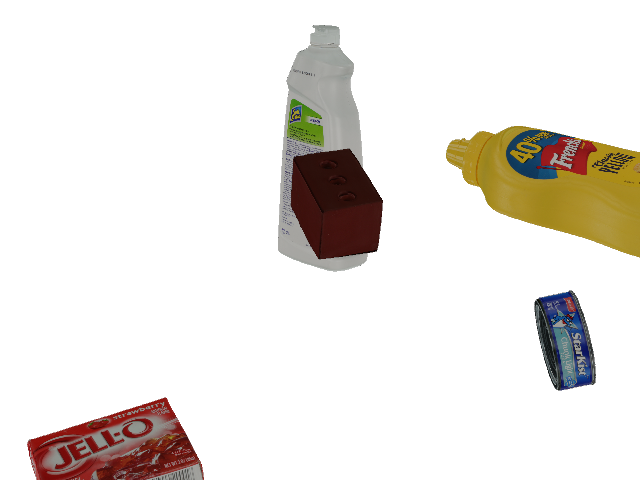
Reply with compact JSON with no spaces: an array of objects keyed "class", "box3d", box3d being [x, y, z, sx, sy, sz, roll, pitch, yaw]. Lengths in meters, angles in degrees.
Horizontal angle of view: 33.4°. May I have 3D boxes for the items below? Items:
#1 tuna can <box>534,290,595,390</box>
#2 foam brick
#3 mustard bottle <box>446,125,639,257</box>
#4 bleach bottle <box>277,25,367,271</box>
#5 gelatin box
[{"class":"tuna can","box3d":[0.217,0.089,0.950,0.034,0.086,0.086,-12,-1,4]},{"class":"foam brick","box3d":[0.012,-0.030,0.873,0.053,0.051,0.078,-10,42,-18]},{"class":"mustard bottle","box3d":[0.175,-0.041,0.756,0.192,0.058,0.096,19,37,33]},{"class":"bleach bottle","box3d":[0.006,-0.100,1.139,0.103,0.251,0.067,18,23,38]},{"class":"gelatin box","box3d":[-0.120,0.132,0.624,0.089,0.030,0.073,-15,27,-18]}]
